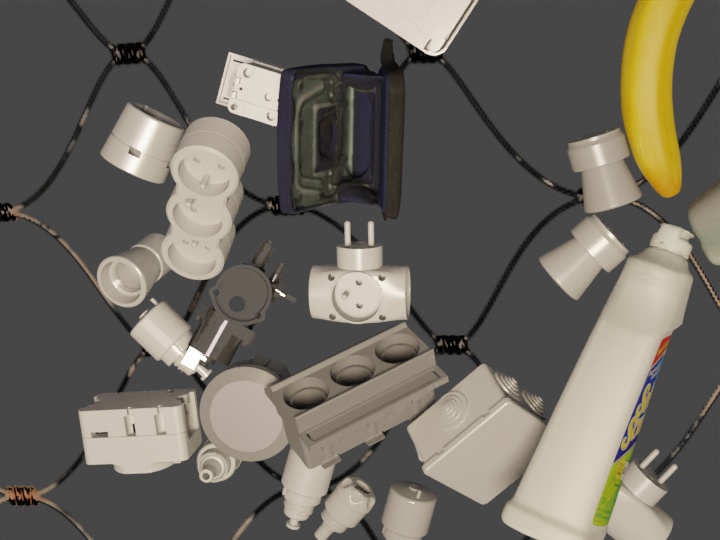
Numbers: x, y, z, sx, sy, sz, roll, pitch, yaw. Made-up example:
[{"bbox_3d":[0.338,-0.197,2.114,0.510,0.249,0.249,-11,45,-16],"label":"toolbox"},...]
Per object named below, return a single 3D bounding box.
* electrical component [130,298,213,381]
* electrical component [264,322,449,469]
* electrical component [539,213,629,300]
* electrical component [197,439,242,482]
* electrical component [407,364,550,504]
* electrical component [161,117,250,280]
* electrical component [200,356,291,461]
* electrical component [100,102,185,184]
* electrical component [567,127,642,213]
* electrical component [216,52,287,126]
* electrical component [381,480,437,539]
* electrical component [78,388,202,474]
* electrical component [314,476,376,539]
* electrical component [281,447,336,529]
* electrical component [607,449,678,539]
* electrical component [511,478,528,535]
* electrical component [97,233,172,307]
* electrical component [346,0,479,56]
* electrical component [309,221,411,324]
[{"bbox_3d":[-0.155,0.061,0.894,0.078,0.040,0.040,44,104,-2],"label":"electrical component"},{"bbox_3d":[-0.002,0.100,0.843,0.121,0.079,0.063,-25,129,-19],"label":"electrical component"},{"bbox_3d":[0.173,-0.011,0.829,0.055,0.045,0.045,-43,93,13],"label":"electrical component"},{"bbox_3d":[-0.120,0.161,0.898,0.035,0.061,0.035,2,102,8],"label":"electrical component"},{"bbox_3d":[0.097,0.129,0.847,0.100,0.048,0.100,-42,133,14],"label":"electrical component"},{"bbox_3d":[-0.117,-0.064,0.846,0.052,0.073,0.138,16,134,-1],"label":"electrical component"},{"bbox_3d":[-0.088,0.113,0.890,0.080,0.051,0.080,2,102,8],"label":"electrical component"},{"bbox_3d":[-0.172,-0.102,0.857,0.055,0.055,0.047,28,100,2],"label":"electrical component"},{"bbox_3d":[0.184,-0.076,0.814,0.045,0.045,0.055,-17,98,11],"label":"electrical component"},{"bbox_3d":[-0.071,-0.137,0.830,0.081,0.064,0.042,17,102,5],"label":"electrical component"},{"bbox_3d":[0.037,0.212,0.897,0.040,0.040,0.078,15,103,5],"label":"electrical component"},{"bbox_3d":[-0.184,0.136,0.909,0.089,0.050,0.055,-4,101,9],"label":"electrical component"},{"bbox_3d":[-0.016,0.204,0.906,0.035,0.035,0.061,39,106,-1],"label":"electrical component"},{"bbox_3d":[-0.047,0.180,0.903,0.040,0.040,0.078,17,103,5],"label":"electrical component"},{"bbox_3d":[0.219,0.177,0.861,0.077,0.044,0.079,39,104,-1],"label":"electrical component"},{"bbox_3d":[0.142,0.188,0.874,0.040,0.046,0.040,2,102,8],"label":"electrical component"},{"bbox_3d":[-0.177,-0.003,0.871,0.044,0.065,0.044,9,117,18],"label":"electrical component"},{"bbox_3d":[0.032,-0.220,0.801,0.113,0.057,0.078,34,104,1],"label":"electrical component"},{"bbox_3d":[0.000,0.000,0.857,0.077,0.044,0.079,0,101,8],"label":"electrical component"}]
